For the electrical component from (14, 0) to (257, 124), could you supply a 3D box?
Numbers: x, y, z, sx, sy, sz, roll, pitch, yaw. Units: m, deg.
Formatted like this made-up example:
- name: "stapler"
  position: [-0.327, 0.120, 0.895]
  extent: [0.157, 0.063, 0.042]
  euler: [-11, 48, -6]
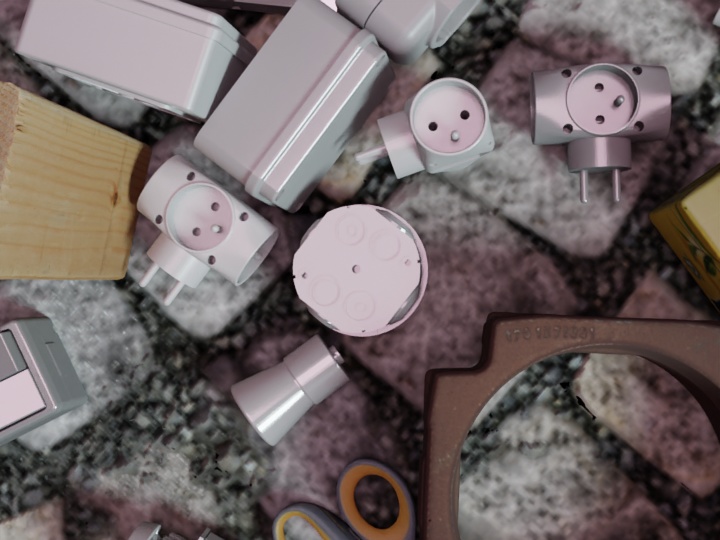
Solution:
- name: "electrical component"
  position: [-0.125, -0.127, 0.626]
  extent: [0.109, 0.109, 0.056]
  euler: [19, 93, 5]

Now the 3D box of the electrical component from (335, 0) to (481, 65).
- name: "electrical component"
  position: [0.039, -0.172, 0.639]
  extent: [0.059, 0.054, 0.095]
  euler: [41, 92, 5]

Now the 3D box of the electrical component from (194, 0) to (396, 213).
- name: "electrical component"
  position: [-0.035, -0.094, 0.632]
  extent: [0.057, 0.078, 0.113]
  euler: [37, 92, 8]

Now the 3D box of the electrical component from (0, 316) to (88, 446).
- name: "electrical component"
  position: [-0.228, 0.075, 0.654]
  extent: [0.096, 0.061, 0.061]
  euler: [-27, 87, 4]

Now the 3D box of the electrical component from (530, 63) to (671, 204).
- name: "electrical component"
  position: [0.141, -0.079, 0.632]
  extent: [0.077, 0.044, 0.079]
  euler: [-1, 88, 5]

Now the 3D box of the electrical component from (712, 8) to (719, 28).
- name: "electrical component"
  position: [0.238, -0.138, 0.626]
  extent: [0.062, 0.048, 0.048]
  euler: [29, 91, 12]

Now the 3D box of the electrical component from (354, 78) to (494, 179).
- name: "electrical component"
  position: [0.035, -0.077, 0.625]
  extent: [0.079, 0.077, 0.043]
  euler: [-19, 87, 4]

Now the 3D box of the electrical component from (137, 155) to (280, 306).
- name: "electrical component"
  position: [-0.103, -0.016, 0.653]
  extent: [0.077, 0.044, 0.079]
  euler: [37, 93, 5]

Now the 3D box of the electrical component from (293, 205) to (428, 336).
- name: "electrical component"
  position: [0.000, 0.000, 0.640]
  extent: [0.080, 0.051, 0.080]
  euler: [0, 89, 5]

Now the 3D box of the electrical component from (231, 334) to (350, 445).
- name: "electrical component"
  position: [-0.039, 0.069, 0.648]
  extent: [0.065, 0.044, 0.044]
  euler: [-36, 86, -1]

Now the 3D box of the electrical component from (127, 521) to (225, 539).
- name: "electrical component"
  position: [-0.119, 0.187, 0.644]
  extent: [0.057, 0.058, 0.078]
  euler: [29, 92, 2]
